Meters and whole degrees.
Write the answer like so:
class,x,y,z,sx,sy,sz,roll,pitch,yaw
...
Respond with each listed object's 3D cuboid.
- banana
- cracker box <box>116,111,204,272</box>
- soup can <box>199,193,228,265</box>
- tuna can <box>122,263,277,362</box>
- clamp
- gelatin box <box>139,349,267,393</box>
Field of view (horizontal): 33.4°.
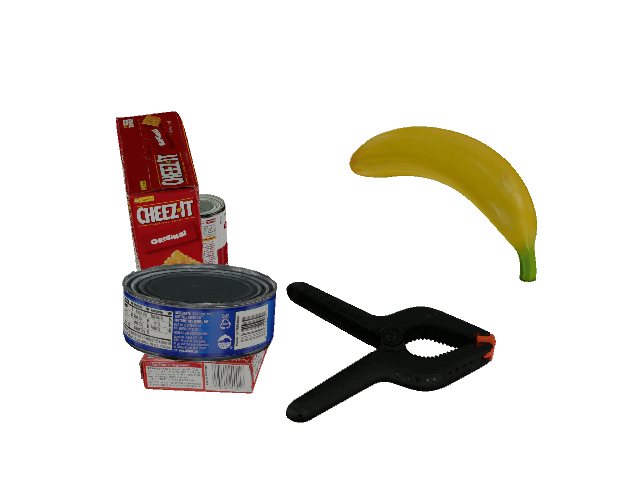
class,x,y,z,sx,sy,sz,roll,pitch,yaw
banana,0.089,-0.045,0.760,0.037,0.070,0.198,12,18,-42
cracker box,-0.152,0.001,1.073,0.072,0.214,0.164,-9,34,-10
soup can,-0.147,0.002,1.302,0.068,0.102,0.068,0,26,0
tuna can,-0.068,0.039,0.597,0.086,0.034,0.086,3,13,-1
clamp,0.062,0.112,1.028,0.210,0.164,0.036,5,-43,4
gelatin box,-0.091,0.089,0.848,0.089,0.030,0.073,1,23,8
